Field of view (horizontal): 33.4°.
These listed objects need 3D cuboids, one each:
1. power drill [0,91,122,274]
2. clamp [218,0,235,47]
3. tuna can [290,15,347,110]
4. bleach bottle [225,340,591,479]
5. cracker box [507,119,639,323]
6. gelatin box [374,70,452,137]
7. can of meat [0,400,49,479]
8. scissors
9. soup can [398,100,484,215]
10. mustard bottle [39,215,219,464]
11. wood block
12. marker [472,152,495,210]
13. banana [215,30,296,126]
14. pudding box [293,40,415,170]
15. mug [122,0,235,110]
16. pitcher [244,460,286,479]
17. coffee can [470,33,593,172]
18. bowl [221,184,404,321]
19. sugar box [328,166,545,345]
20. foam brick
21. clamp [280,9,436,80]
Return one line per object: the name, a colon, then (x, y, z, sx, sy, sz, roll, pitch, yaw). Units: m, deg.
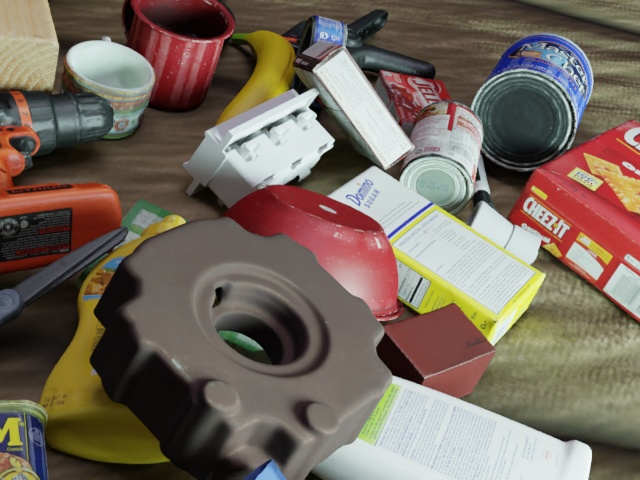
power drill: (-0.211, -0.052, 0.767, 0.184, 0.057, 0.188, -12, 35, -28)
clamp: (-0.149, -0.245, 1.077, 0.164, 0.036, 0.210, 7, 40, -18)
tuna can: (-0.002, -0.170, 1.020, 0.033, 0.086, 0.086, 12, 38, -11)
bleach bottle: (0.046, 0.128, 0.700, 0.251, 0.068, 0.102, 25, 36, 7)
cracker box: (0.303, -0.025, 1.009, 0.164, 0.072, 0.213, 40, 40, 21)
gelatin box: (0.098, -0.131, 1.069, 0.073, 0.030, 0.089, 7, 40, -20)
can of meat: (-0.195, 0.136, 0.571, 0.102, 0.057, 0.084, 4, 43, -24)
scissors: (-0.194, 0.059, 0.659, 0.201, 0.016, 0.096, -20, 61, -23)
soup can: (0.111, -0.074, 0.974, 0.068, 0.069, 0.102, 22, 37, -1)
mustard bottle: (-0.112, 0.052, 0.696, 0.096, 0.058, 0.191, 1, 43, 6)
wood block: (-0.283, -0.189, 0.896, 0.090, 0.090, 0.206, 1, 42, -25)
marker: (0.150, -0.061, 1.019, 0.020, 0.020, 0.121, 14, 38, -12)
banana: (-0.057, -0.150, 1.001, 0.070, 0.037, 0.197, -21, 32, 17)
pudding box: (0.029, -0.121, 0.943, 0.113, 0.039, 0.090, 51, -2, -19)
mug: (-0.140, -0.178, 0.961, 0.117, 0.082, 0.093, 41, 41, 22)
pitcher: (0.054, 0.220, 0.551, 0.242, 0.149, 0.145, 12, 21, -19)
coffee can: (0.213, -0.140, 1.066, 0.103, 0.103, 0.140, 28, 31, 7)
bowl: (-0.005, 0.001, 0.784, 0.162, 0.055, 0.162, 20, 12, -5)
sugar box: (0.086, 0.013, 0.875, 0.176, 0.048, 0.093, 33, 37, 19)
foam brick: (0.078, 0.088, 0.772, 0.078, 0.051, 0.053, -13, 51, -37)
clamp: (0.036, -0.194, 1.108, 0.171, 0.039, 0.120, -17, 46, -34)
